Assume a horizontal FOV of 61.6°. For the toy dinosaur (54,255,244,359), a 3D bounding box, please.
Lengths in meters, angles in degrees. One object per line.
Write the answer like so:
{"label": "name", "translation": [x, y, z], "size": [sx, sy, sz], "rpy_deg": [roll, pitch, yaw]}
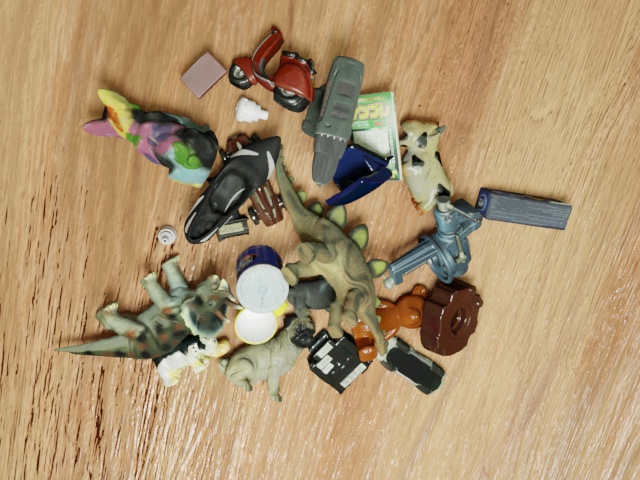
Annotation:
{"label": "toy dinosaur", "translation": [-0.337, 0.174, 1.111], "size": [0.405, 0.131, 0.192], "rpy_deg": [-36, 96, 12]}

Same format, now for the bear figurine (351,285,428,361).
{"label": "bear figurine", "translation": [0.165, 0.179, 1.194], "size": [0.196, 0.132, 0.120], "rpy_deg": [-12, 96, 1]}

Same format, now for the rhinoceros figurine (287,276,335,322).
{"label": "rhinoceros figurine", "translation": [0.023, 0.110, 1.166], "size": [0.190, 0.073, 0.112], "rpy_deg": [-14, 66, -10]}

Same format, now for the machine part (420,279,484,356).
{"label": "machine part", "translation": [0.296, 0.175, 1.209], "size": [0.179, 0.056, 0.179], "rpy_deg": [-17, 116, -39]}

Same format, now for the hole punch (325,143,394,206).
{"label": "hole punch", "translation": [0.074, -0.117, 1.065], "size": [0.115, 0.092, 0.142], "rpy_deg": [14, 145, -38]}

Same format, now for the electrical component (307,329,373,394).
{"label": "electrical component", "translation": [0.038, 0.269, 1.235], "size": [0.115, 0.058, 0.134], "rpy_deg": [-44, 107, 3]}

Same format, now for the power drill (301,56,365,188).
{"label": "power drill", "translation": [0.013, -0.223, 1.015], "size": [0.086, 0.207, 0.231], "rpy_deg": [14, 101, -6]}

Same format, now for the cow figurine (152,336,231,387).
{"label": "cow figurine", "translation": [-0.283, 0.241, 1.173], "size": [0.167, 0.068, 0.098], "rpy_deg": [-29, 96, -2]}

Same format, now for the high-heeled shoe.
{"label": "high-heeled shoe", "translation": [-0.165, -0.096, 1.006], "size": [0.086, 0.145, 0.248], "rpy_deg": [39, 105, -10]}

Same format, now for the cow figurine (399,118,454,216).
{"label": "cow figurine", "translation": [0.220, -0.164, 1.127], "size": [0.127, 0.085, 0.194], "rpy_deg": [-26, 106, 6]}

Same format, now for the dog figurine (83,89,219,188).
{"label": "dog figurine", "translation": [-0.313, -0.192, 0.991], "size": [0.219, 0.192, 0.108], "rpy_deg": [19, 109, -29]}

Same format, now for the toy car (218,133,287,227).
{"label": "toy car", "translation": [-0.132, -0.120, 1.101], "size": [0.089, 0.053, 0.202], "rpy_deg": [-24, 107, -5]}

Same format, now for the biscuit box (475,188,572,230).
{"label": "biscuit box", "translation": [0.453, -0.070, 1.202], "size": [0.203, 0.059, 0.062], "rpy_deg": [8, 106, -11]}

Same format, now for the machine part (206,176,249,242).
{"label": "machine part", "translation": [-0.195, -0.067, 1.114], "size": [0.084, 0.039, 0.138], "rpy_deg": [-13, 109, 3]}

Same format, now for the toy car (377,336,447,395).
{"label": "toy car", "translation": [0.217, 0.297, 1.273], "size": [0.201, 0.056, 0.073], "rpy_deg": [36, 92, -18]}

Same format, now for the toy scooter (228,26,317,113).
{"label": "toy scooter", "translation": [-0.077, -0.331, 1.024], "size": [0.184, 0.075, 0.135], "rpy_deg": [26, 90, 14]}

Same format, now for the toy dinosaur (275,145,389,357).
{"label": "toy dinosaur", "translation": [0.016, 0.023, 1.069], "size": [0.105, 0.198, 0.471], "rpy_deg": [-30, 94, 42]}

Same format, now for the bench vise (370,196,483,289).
{"label": "bench vise", "translation": [0.235, 0.022, 1.141], "size": [0.241, 0.129, 0.223], "rpy_deg": [-30, 143, -7]}

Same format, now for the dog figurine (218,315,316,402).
{"label": "dog figurine", "translation": [-0.115, 0.236, 1.192], "size": [0.172, 0.121, 0.190], "rpy_deg": [23, 87, -18]}
